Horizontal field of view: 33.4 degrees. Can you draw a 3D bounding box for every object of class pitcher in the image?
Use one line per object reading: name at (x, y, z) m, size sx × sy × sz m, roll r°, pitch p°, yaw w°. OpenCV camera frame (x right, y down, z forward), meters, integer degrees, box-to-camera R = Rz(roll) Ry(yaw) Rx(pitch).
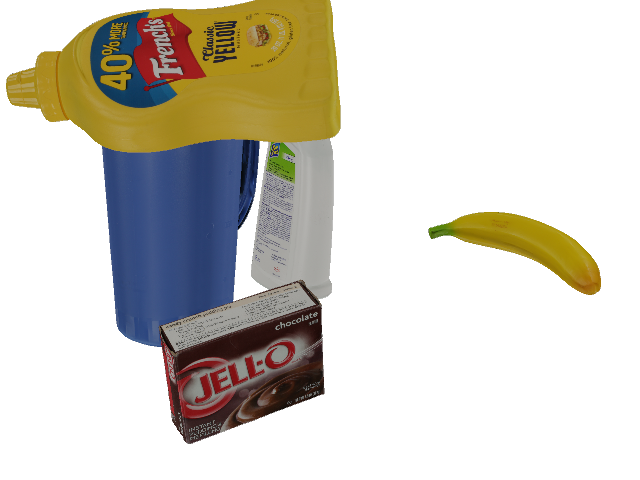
pitcher at (-0.127, -0.034, 0.981) m, size 0.149 × 0.243 × 0.145 m, roll 0°, pitch 15°, yaw -7°

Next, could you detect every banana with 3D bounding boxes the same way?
banana at (0.199, 0.008, 1.027) m, size 0.069 × 0.037 × 0.198 m, roll -39°, pitch 37°, yaw -28°

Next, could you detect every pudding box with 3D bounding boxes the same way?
pudding box at (-0.054, 0.086, 0.760) m, size 0.113 × 0.090 × 0.039 m, roll -19°, pitch 42°, yaw -21°

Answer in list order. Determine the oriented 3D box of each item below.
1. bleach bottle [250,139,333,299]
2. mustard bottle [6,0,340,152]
bleach bottle at (-0.022, -0.065, 1.204) m, size 0.067 × 0.251 × 0.103 m, roll -8°, pitch 23°, yaw -40°
mustard bottle at (-0.086, -0.095, 0.620) m, size 0.191 × 0.096 × 0.058 m, roll -5°, pitch -35°, yaw 2°
